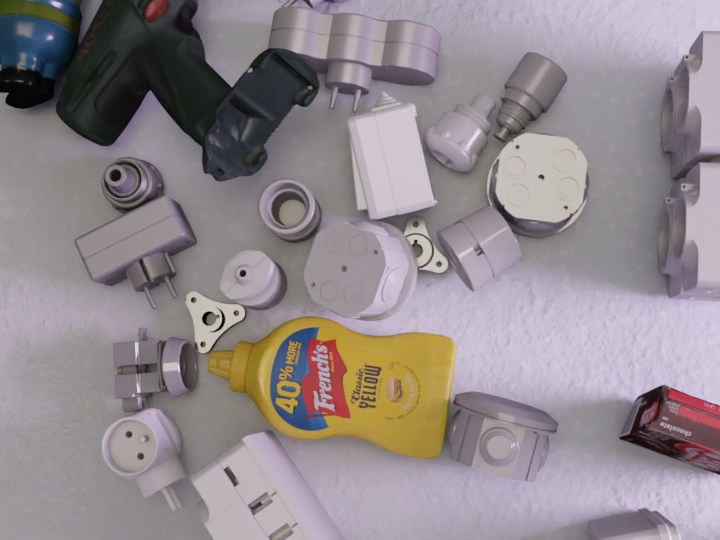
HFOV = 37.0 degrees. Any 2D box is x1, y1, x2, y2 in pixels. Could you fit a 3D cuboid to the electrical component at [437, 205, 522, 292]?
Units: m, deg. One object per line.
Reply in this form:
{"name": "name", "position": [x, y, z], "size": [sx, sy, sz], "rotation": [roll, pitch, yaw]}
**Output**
{"name": "electrical component", "position": [0.095, -0.018, 0.845], "size": [0.047, 0.055, 0.055], "rotation": [-31, 82, -3]}

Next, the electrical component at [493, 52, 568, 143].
{"name": "electrical component", "position": [0.133, -0.137, 0.861], "size": [0.040, 0.040, 0.078], "rotation": [33, 87, 8]}

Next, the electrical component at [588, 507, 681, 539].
{"name": "electrical component", "position": [0.207, 0.235, 0.779], "size": [0.056, 0.109, 0.108], "rotation": [-12, 83, 6]}

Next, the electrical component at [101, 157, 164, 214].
{"name": "electrical component", "position": [-0.189, -0.071, 0.869], "size": [0.048, 0.062, 0.048], "rotation": [0, 84, 5]}

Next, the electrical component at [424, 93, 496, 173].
{"name": "electrical component", "position": [0.085, -0.113, 0.862], "size": [0.048, 0.048, 0.062], "rotation": [35, 81, 8]}

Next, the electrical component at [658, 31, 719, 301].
{"name": "electrical component", "position": [0.266, -0.074, 0.810], "size": [0.060, 0.105, 0.186], "rotation": [3, 84, 5]}

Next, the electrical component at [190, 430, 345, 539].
{"name": "electrical component", "position": [-0.047, 0.216, 0.803], "size": [0.060, 0.105, 0.186], "rotation": [-35, 82, 0]}

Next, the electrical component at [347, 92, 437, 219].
{"name": "electrical component", "position": [0.020, -0.091, 0.846], "size": [0.061, 0.061, 0.096], "rotation": [-13, 94, 3]}

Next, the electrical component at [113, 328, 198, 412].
{"name": "electrical component", "position": [-0.163, 0.079, 0.860], "size": [0.055, 0.048, 0.066], "rotation": [-6, 83, 12]}

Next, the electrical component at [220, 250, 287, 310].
{"name": "electrical component", "position": [-0.084, 0.007, 0.843], "size": [0.043, 0.081, 0.043], "rotation": [-1, 83, 5]}

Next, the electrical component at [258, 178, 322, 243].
{"name": "electrical component", "position": [-0.055, -0.046, 0.859], "size": [0.045, 0.055, 0.045], "rotation": [-1, 83, 5]}

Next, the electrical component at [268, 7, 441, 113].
{"name": "electrical component", "position": [-0.008, -0.164, 0.870], "size": [0.138, 0.052, 0.073], "rotation": [8, 84, 6]}

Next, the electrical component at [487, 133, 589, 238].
{"name": "electrical component", "position": [0.141, -0.068, 0.847], "size": [0.080, 0.051, 0.080], "rotation": [-1, 83, 5]}

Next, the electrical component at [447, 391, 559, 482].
{"name": "electrical component", "position": [0.106, 0.125, 0.815], "size": [0.080, 0.080, 0.051], "rotation": [15, 90, 6]}

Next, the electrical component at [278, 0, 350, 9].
{"name": "electrical component", "position": [-0.034, -0.238, 0.868], "size": [0.079, 0.077, 0.043], "rotation": [-40, 82, -1]}

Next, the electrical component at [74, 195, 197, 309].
{"name": "electrical component", "position": [-0.172, -0.006, 0.868], "size": [0.083, 0.047, 0.075], "rotation": [-26, 82, 1]}

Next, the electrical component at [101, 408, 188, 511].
{"name": "electrical component", "position": [-0.160, 0.150, 0.834], "size": [0.043, 0.077, 0.079], "rotation": [-30, 82, 1]}

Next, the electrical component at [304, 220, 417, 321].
{"name": "electrical component", "position": [0.000, 0.000, 0.841], "size": [0.080, 0.051, 0.080], "rotation": [-1, 87, 29]}
